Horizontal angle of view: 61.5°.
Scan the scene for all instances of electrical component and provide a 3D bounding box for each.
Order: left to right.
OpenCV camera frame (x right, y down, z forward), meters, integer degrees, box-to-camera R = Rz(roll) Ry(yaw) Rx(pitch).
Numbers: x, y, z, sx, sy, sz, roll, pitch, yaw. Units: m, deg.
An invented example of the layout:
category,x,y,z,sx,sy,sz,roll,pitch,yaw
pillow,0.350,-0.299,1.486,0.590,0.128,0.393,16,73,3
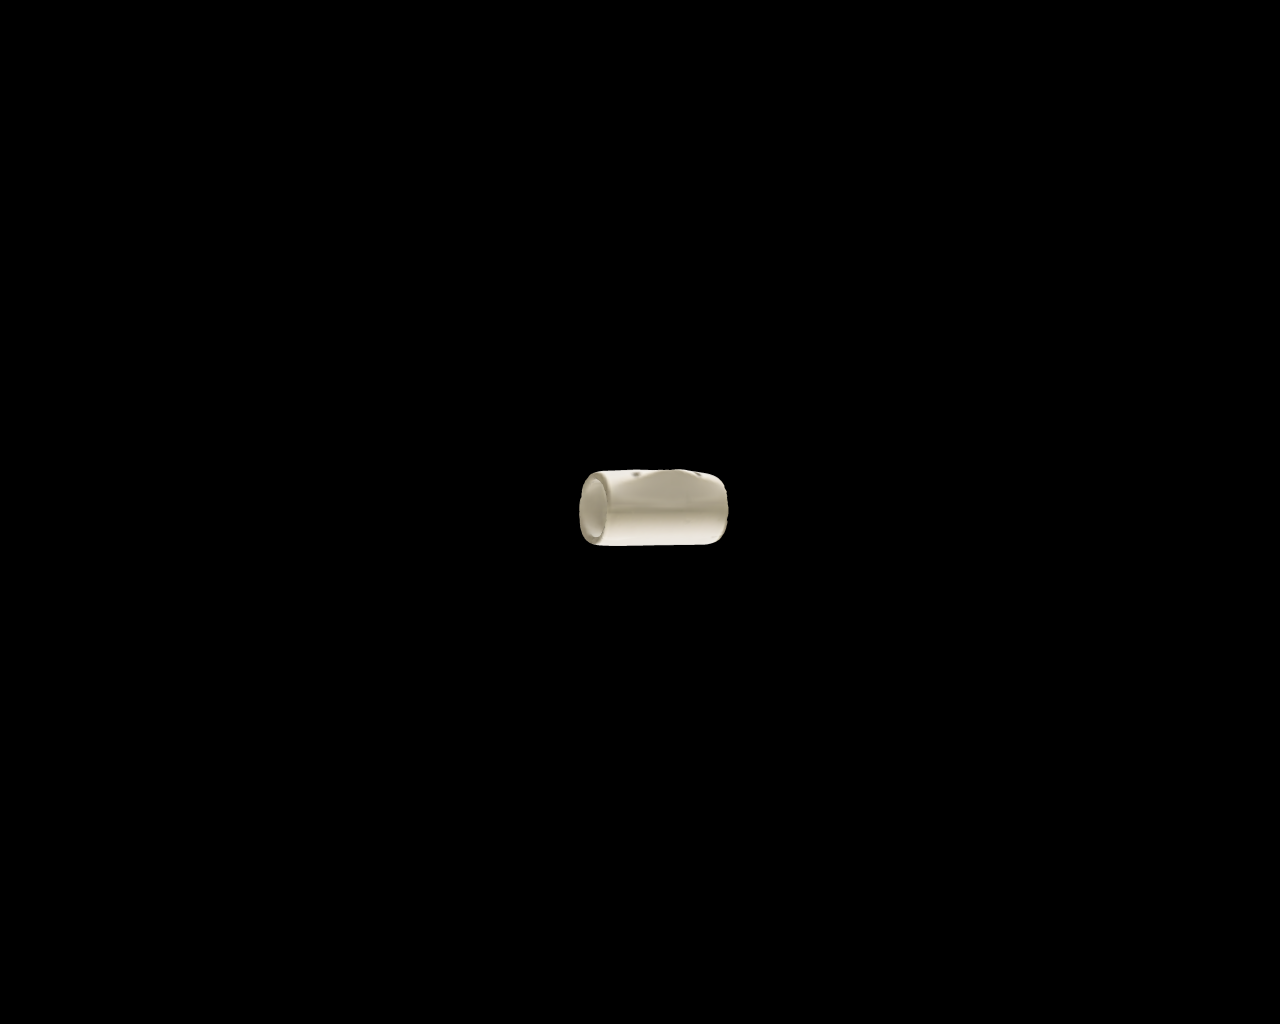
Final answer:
category,x,y,z,sx,sy,sz,roll,pitch,yaw
electrical component,0.001,-0.003,0.650,0.077,0.043,0.079,0,0,-25
